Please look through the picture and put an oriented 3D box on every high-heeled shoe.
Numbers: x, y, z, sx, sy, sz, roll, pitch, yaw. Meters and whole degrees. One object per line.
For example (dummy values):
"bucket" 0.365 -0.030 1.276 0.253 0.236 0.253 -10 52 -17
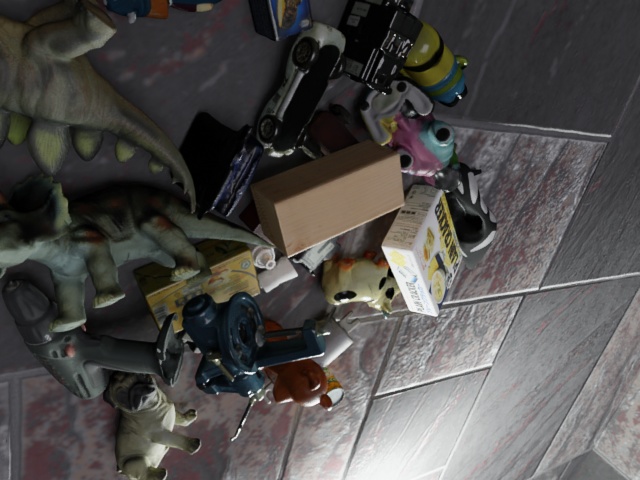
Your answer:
"high-heeled shoe" 0.284 -0.037 1.080 0.145 0.086 0.248 -22 116 -41

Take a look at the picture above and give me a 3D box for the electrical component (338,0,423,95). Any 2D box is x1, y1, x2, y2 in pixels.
"electrical component" 0.078 -0.286 0.759 0.058 0.115 0.134 8 115 -41

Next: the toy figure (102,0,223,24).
"toy figure" -0.173 -0.288 0.619 0.154 0.064 0.057 -23 167 -16

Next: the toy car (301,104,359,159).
"toy car" 0.049 -0.134 0.881 0.089 0.053 0.202 -53 130 -3

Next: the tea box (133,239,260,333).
"tea box" -0.187 0.066 0.834 0.170 0.068 0.098 -24 132 -22

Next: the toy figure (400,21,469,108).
"toy figure" 0.179 -0.279 0.852 0.180 0.089 0.082 32 85 -41

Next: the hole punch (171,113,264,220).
"hole punch" -0.128 -0.099 0.742 0.092 0.116 0.142 20 106 -50

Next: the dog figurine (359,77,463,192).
"dog figurine" 0.169 -0.169 0.913 0.108 0.191 0.219 -38 166 16

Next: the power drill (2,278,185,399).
"power drill" -0.303 0.142 0.747 0.207 0.086 0.231 -2 131 -2

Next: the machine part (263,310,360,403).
"machine part" -0.022 0.225 1.052 0.243 0.079 0.079 -40 134 -5

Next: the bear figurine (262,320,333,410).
"bear figurine" -0.074 0.231 0.936 0.132 0.196 0.120 -33 135 -12

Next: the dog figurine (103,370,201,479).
"dog figurine" -0.316 0.302 0.894 0.172 0.121 0.190 -42 120 -9

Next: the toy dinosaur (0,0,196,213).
"toy dinosaur" -0.303 -0.178 0.564 0.471 0.105 0.198 29 108 -31

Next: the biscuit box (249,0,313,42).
"biscuit box" -0.062 -0.353 0.651 0.059 0.063 0.202 -28 131 -20

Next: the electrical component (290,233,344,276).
"electrical component" -0.002 -0.003 0.935 0.119 0.048 0.074 -50 134 2

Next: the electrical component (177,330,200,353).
"electrical component" -0.197 0.142 0.894 0.078 0.045 0.102 20 106 -40

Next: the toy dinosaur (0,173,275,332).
"toy dinosaur" -0.255 -0.012 0.696 0.405 0.192 0.131 -18 171 -46

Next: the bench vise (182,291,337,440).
"bench vise" -0.089 0.164 0.803 0.241 0.129 0.223 -13 113 19

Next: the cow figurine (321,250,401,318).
"cow figurine" 0.087 0.087 1.033 0.195 0.086 0.127 0 112 -38

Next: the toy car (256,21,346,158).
"toy car" -0.029 -0.207 0.766 0.073 0.056 0.201 1 127 -48
